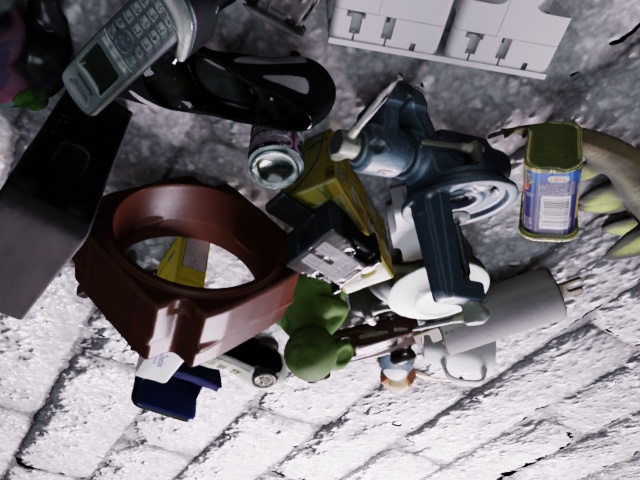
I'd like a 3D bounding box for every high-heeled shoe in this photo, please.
[{"bbox_3d":[-0.110,-0.133,0.495,0.249,0.145,0.086,-7,132,3],"label":"high-heeled shoe"}]

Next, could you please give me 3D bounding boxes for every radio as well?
[{"bbox_3d":[-0.257,-0.051,0.514,0.073,0.230,0.131,31,122,-30],"label":"radio"}]

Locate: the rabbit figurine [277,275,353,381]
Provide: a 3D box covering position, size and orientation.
[{"bbox_3d":[-0.019,0.119,0.716,0.121,0.170,0.158,-10,132,9],"label":"rabbit figurine"}]

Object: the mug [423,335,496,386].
[{"bbox_3d":[0.211,0.172,0.822,0.107,0.109,0.080,3,139,14],"label":"mug"}]

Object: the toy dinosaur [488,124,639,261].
[{"bbox_3d":[0.421,-0.042,0.623,0.471,0.105,0.198,31,130,-13],"label":"toy dinosaur"}]

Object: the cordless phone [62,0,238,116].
[{"bbox_3d":[-0.174,-0.202,0.454,0.184,0.089,0.146,-27,100,29],"label":"cordless phone"}]

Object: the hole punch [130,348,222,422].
[{"bbox_3d":[-0.216,0.198,0.824,0.142,0.116,0.092,26,121,-28],"label":"hole punch"}]

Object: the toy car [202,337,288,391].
[{"bbox_3d":[-0.135,0.171,0.828,0.201,0.073,0.056,31,125,-27],"label":"toy car"}]

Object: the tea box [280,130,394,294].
[{"bbox_3d":[0.022,-0.029,0.629,0.068,0.098,0.169,-22,128,17],"label":"tea box"}]

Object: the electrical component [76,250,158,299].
[{"bbox_3d":[-0.284,0.049,0.735,0.102,0.045,0.078,-24,157,23],"label":"electrical component"}]

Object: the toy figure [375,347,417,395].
[{"bbox_3d":[0.126,0.213,0.889,0.064,0.058,0.154,23,145,31],"label":"toy figure"}]

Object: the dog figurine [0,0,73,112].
[{"bbox_3d":[-0.301,-0.154,0.423,0.109,0.219,0.191,-3,132,6],"label":"dog figurine"}]

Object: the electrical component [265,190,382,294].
[{"bbox_3d":[-0.001,-0.002,0.556,0.075,0.048,0.119,-36,126,26],"label":"electrical component"}]

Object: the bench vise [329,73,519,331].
[{"bbox_3d":[0.116,-0.035,0.538,0.223,0.240,0.129,10,154,-40],"label":"bench vise"}]

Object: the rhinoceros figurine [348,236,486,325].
[{"bbox_3d":[0.130,0.057,0.736,0.190,0.073,0.112,-16,142,11],"label":"rhinoceros figurine"}]

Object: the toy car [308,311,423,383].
[{"bbox_3d":[0.051,0.157,0.809,0.202,0.053,0.089,-15,87,15],"label":"toy car"}]

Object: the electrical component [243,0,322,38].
[{"bbox_3d":[-0.007,-0.243,0.416,0.058,0.115,0.134,21,131,-23],"label":"electrical component"}]

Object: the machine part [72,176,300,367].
[{"bbox_3d":[-0.138,0.021,0.581,0.201,0.201,0.087,-24,146,-45],"label":"machine part"}]

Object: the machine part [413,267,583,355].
[{"bbox_3d":[0.248,0.100,0.757,0.243,0.079,0.079,-20,131,9],"label":"machine part"}]
